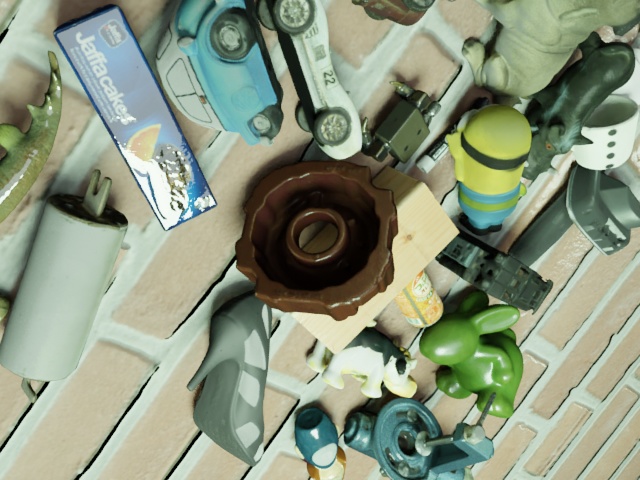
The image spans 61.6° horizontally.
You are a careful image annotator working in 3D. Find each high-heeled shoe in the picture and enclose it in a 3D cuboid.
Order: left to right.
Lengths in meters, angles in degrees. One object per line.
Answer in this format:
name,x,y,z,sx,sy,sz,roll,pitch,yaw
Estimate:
high-heeled shoe,-0.089,0.176,0.674,0.145,0.086,0.248,-52,146,-33

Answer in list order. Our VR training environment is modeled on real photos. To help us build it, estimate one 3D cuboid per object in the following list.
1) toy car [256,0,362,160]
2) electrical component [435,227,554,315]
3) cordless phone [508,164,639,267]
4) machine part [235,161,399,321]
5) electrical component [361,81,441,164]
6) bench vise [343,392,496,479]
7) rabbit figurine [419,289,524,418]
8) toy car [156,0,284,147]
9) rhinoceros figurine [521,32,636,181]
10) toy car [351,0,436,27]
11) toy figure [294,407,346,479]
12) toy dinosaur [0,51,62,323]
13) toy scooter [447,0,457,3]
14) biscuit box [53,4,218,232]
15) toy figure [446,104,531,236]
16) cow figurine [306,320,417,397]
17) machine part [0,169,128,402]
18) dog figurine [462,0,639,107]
toy car,-0.009,-0.176,0.544,0.056,0.074,0.201,-26,119,-9
electrical component,0.223,0.037,0.715,0.134,0.115,0.058,25,96,-32
cordless phone,0.381,-0.009,0.803,0.146,0.089,0.184,34,106,-34
machine part,-0.001,-0.002,0.566,0.179,0.179,0.056,-38,154,-6
electrical component,0.091,-0.135,0.628,0.102,0.045,0.078,-54,150,7
bench vise,0.158,0.297,0.745,0.223,0.240,0.129,38,51,-6
rabbit figurine,0.217,0.153,0.756,0.170,0.121,0.159,35,88,-34
toy car,-0.097,-0.162,0.504,0.103,0.109,0.161,-12,130,6
rhinoceros figurine,0.309,-0.160,0.670,0.073,0.112,0.190,14,129,-26
toy car,0.021,-0.261,0.514,0.202,0.089,0.053,15,100,-30
toy figure,0.003,0.304,0.760,0.064,0.058,0.154,-10,120,11
toy dinosaur,-0.373,0.036,0.451,0.471,0.105,0.198,-40,118,-10
toy scooter,0.158,-0.334,0.557,0.184,0.075,0.135,-30,120,-7
biscuit box,-0.169,-0.110,0.506,0.063,0.059,0.202,-29,119,-12
toy figure,0.215,-0.083,0.668,0.082,0.089,0.179,-35,134,-28
cow figurine,0.073,0.156,0.727,0.167,0.068,0.098,21,95,-31
machine part,-0.251,0.046,0.524,0.079,0.079,0.243,17,104,-29
dog figurine,0.260,-0.217,0.584,0.121,0.191,0.172,-26,121,-13
